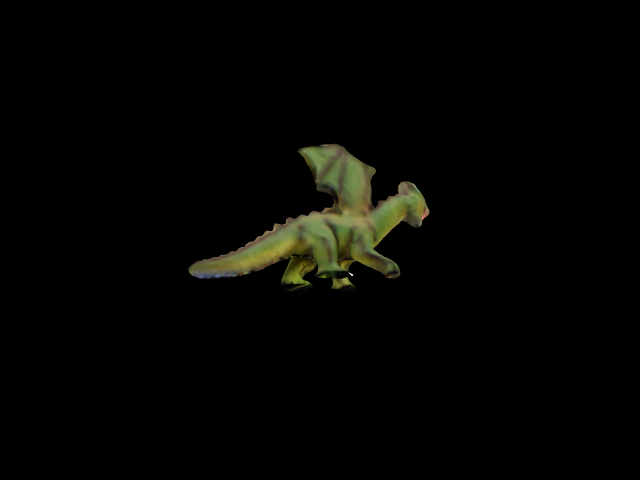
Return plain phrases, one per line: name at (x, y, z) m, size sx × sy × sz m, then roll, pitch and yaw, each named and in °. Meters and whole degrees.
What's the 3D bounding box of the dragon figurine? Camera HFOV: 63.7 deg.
dragon figurine at (0.003, -0.043, 0.850) m, size 0.410 × 0.246 × 0.120 m, roll 5°, pitch -19°, yaw -16°
